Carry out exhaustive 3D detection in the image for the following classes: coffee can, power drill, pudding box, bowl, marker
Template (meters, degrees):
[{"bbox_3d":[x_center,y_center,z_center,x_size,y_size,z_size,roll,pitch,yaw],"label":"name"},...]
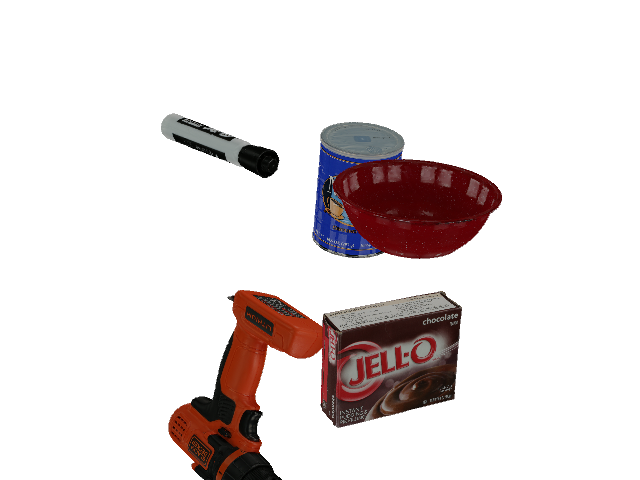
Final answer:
[{"bbox_3d":[0.046,-0.064,1.329,0.103,0.140,0.103,4,28,-2],"label":"coffee can"},{"bbox_3d":[-0.060,0.155,1.017,0.057,0.188,0.185,14,13,-47],"label":"power drill"},{"bbox_3d":[0.057,0.095,0.869,0.113,0.090,0.039,-11,29,-23],"label":"pudding box"},{"bbox_3d":[0.091,-0.026,1.028,0.162,0.055,0.162,2,24,-1],"label":"bowl"},{"bbox_3d":[-0.069,-0.065,0.723,0.020,0.020,0.121,0,17,-41],"label":"marker"}]
